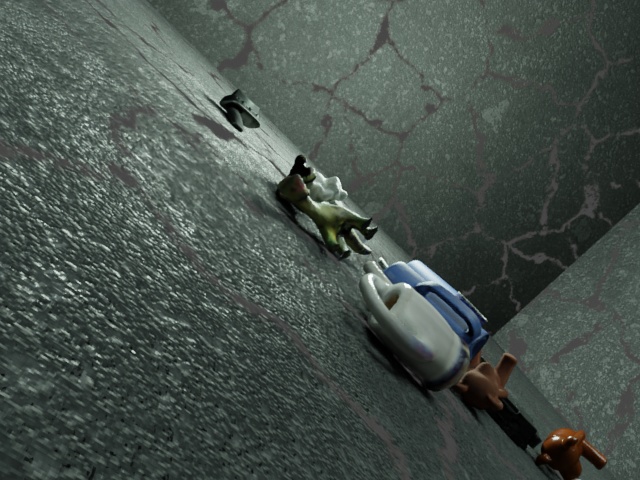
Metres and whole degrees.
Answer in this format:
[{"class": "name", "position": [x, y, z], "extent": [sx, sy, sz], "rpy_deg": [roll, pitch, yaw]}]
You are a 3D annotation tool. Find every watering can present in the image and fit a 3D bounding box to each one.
[{"class": "watering can", "position": [0.155, 0.138, 0.926], "extent": [0.224, 0.103, 0.350], "rpy_deg": [46, 10, -4]}]

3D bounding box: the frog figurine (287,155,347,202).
[{"class": "frog figurine", "position": [-0.012, -0.138, 1.391], "extent": [0.157, 0.123, 0.139], "rpy_deg": [37, -6, -40]}]

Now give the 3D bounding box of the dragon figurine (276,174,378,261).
[{"class": "dragon figurine", "position": [0.004, -0.062, 1.224], "extent": [0.245, 0.122, 0.406], "rpy_deg": [39, -2, 17]}]
